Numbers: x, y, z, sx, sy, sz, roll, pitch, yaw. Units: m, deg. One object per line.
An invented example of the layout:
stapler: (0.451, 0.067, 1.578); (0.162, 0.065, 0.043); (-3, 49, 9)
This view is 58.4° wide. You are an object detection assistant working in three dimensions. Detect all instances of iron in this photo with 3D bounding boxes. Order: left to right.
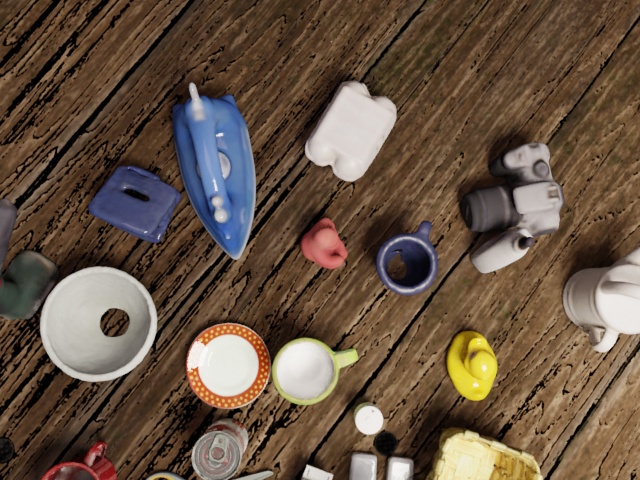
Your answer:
iron: (-0.156, -0.101, 0.856); (0.118, 0.141, 0.258); (-13, 84, -3)

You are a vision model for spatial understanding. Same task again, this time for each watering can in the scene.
watering can: (0.440, 0.077, 0.827); (0.101, 0.194, 0.173); (4, 84, -1)

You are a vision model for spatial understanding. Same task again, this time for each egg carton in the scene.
egg carton: (0.050, -0.172, 0.905); (0.107, 0.069, 0.150); (29, 84, 2)

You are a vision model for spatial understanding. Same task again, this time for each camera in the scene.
camera: (0.292, -0.071, 0.885); (0.137, 0.101, 0.143); (-10, 84, -2)

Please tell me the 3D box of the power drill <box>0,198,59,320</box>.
power drill: (-0.455, 0.054, 0.797); (0.075, 0.208, 0.230); (30, 84, 2)

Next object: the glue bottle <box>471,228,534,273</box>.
glue bottle: (0.278, 0.010, 0.840); (0.078, 0.173, 0.037); (-40, 86, -5)

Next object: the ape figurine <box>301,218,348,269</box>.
ape figurine: (0.008, 0.003, 0.874); (0.076, 0.092, 0.078); (5, 84, -1)

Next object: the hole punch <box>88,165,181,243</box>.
hole punch: (-0.281, -0.060, 0.873); (0.108, 0.091, 0.101); (23, 84, 1)

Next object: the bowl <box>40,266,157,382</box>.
bowl: (-0.322, 0.124, 0.861); (0.167, 0.074, 0.167); (0, 84, -1)

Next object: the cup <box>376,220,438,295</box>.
cup: (0.132, 0.027, 0.873); (0.091, 0.095, 0.118); (27, 84, 2)

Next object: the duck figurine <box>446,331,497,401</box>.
duck figurine: (0.237, 0.191, 0.863); (0.077, 0.086, 0.104); (-2, 84, -2)

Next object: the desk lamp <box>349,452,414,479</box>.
desk lamp: (0.083, 0.418, 0.770); (0.118, 0.213, 0.203); (5, 84, -1)
